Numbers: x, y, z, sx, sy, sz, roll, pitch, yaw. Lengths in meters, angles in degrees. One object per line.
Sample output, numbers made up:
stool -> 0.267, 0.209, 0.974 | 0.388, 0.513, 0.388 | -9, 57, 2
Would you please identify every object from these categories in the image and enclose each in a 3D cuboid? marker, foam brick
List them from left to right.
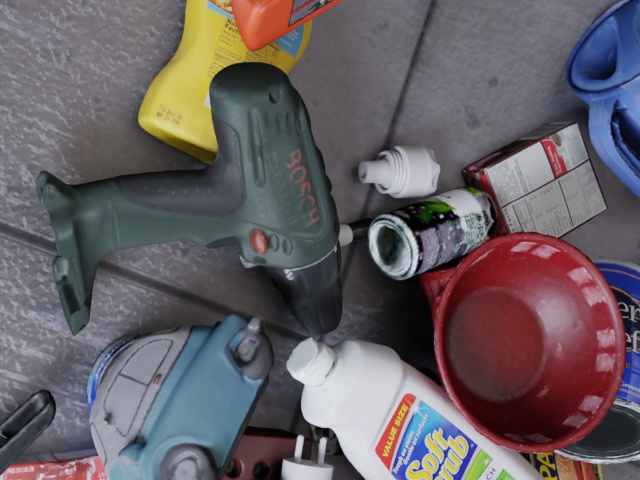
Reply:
foam brick -> -0.054, 0.168, 0.801 | 0.078, 0.051, 0.053 | 9, 86, -27
marker -> -0.006, 0.001, 0.843 | 0.120, 0.020, 0.020 | -12, 96, -26

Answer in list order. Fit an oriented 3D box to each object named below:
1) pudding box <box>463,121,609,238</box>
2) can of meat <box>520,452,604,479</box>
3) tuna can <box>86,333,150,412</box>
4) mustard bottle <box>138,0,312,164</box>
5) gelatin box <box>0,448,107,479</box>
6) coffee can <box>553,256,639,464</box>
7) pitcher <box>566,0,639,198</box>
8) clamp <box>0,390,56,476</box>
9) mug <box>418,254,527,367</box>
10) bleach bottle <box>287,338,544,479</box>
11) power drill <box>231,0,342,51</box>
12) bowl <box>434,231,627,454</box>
pudding box -> 0.189, -0.043, 0.932 | 0.113, 0.039, 0.090 | -27, 103, -22
can of meat -> 0.192, 0.197, 0.911 | 0.083, 0.058, 0.102 | 11, 60, -29
tuna can -> -0.125, 0.110, 0.774 | 0.086, 0.034, 0.086 | 0, 91, -27
mustard bottle -> -0.057, -0.153, 0.792 | 0.096, 0.058, 0.191 | 25, 80, -26
gelatin box -> -0.179, 0.187, 0.749 | 0.089, 0.030, 0.073 | -1, 90, -27
coffee can -> 0.232, 0.099, 0.888 | 0.102, 0.103, 0.140 | 33, 48, -24
pitcher -> 0.338, -0.098, 0.960 | 0.149, 0.145, 0.242 | -40, 115, 18
clamp -> -0.259, 0.181, 0.683 | 0.164, 0.036, 0.210 | 3, 103, -31
mug -> 0.122, 0.057, 0.865 | 0.117, 0.093, 0.081 | -22, 96, -52
bleach bottle -> 0.063, 0.153, 0.795 | 0.102, 0.068, 0.250 | -49, 122, 1
power drill -> -0.077, -0.221, 0.739 | 0.184, 0.057, 0.188 | -35, 75, -21
bowl -> 0.146, 0.077, 0.799 | 0.161, 0.055, 0.162 | 3, 81, -21
